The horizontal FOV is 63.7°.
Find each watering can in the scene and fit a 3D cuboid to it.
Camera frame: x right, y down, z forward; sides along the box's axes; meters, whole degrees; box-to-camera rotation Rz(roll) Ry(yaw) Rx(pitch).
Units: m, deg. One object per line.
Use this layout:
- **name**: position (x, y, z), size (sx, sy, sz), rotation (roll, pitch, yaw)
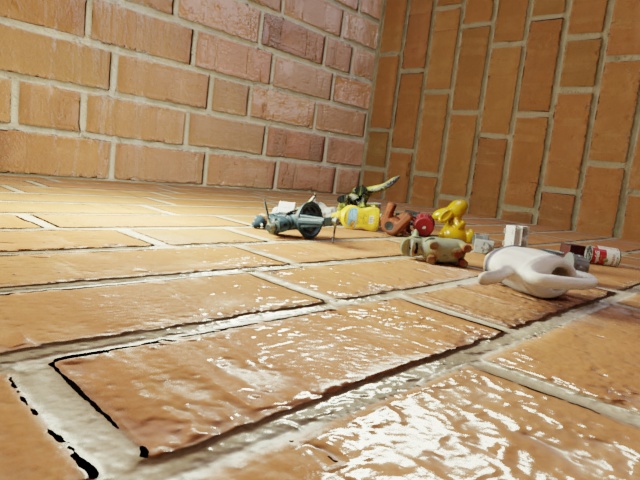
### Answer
- **watering can**: position (0.462, 0.072, 1.188), size (0.347, 0.225, 0.103), rotation (5, 97, -19)

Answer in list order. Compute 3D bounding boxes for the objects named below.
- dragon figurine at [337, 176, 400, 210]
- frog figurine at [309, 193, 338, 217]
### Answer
- **dragon figurine**: position (0.168, -0.190, 2.304), size (0.409, 0.121, 0.245), rotation (-27, -170, 7)
- **frog figurine**: position (0.007, -0.110, 2.184), size (0.123, 0.159, 0.137), rotation (-48, -176, -4)
